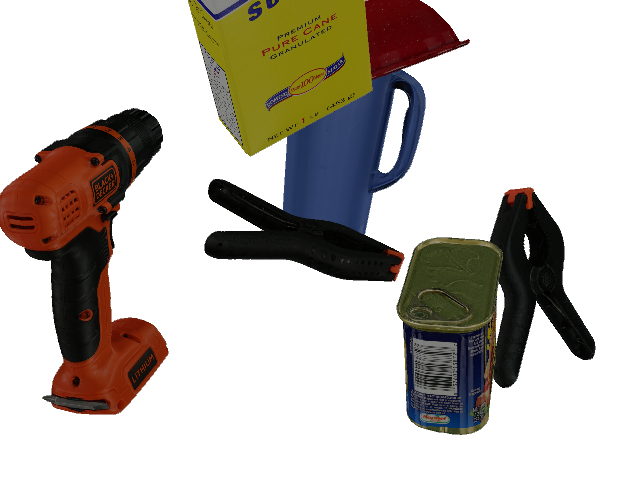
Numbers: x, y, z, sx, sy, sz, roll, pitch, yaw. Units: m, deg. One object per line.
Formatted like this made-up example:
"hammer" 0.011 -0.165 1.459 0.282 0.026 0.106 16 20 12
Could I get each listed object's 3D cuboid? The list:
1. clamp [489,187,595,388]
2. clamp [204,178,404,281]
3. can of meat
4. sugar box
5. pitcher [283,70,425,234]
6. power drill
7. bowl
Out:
"clamp" 0.179 0.043 0.932 0.120 0.171 0.039 -23 7 -40
"clamp" -0.020 0.003 1.046 0.210 0.036 0.164 18 21 -4
"can of meat" 0.083 0.060 0.674 0.057 0.084 0.102 3 30 13
"sugar box" -0.023 -0.133 0.587 0.093 0.048 0.176 -31 -30 -13
"pitcher" 0.027 -0.114 1.320 0.144 0.243 0.149 -3 25 -22
"power drill" -0.153 0.013 0.755 0.057 0.188 0.184 3 25 19
"bowl" 0.028 -0.146 0.807 0.162 0.055 0.162 -20 7 2
